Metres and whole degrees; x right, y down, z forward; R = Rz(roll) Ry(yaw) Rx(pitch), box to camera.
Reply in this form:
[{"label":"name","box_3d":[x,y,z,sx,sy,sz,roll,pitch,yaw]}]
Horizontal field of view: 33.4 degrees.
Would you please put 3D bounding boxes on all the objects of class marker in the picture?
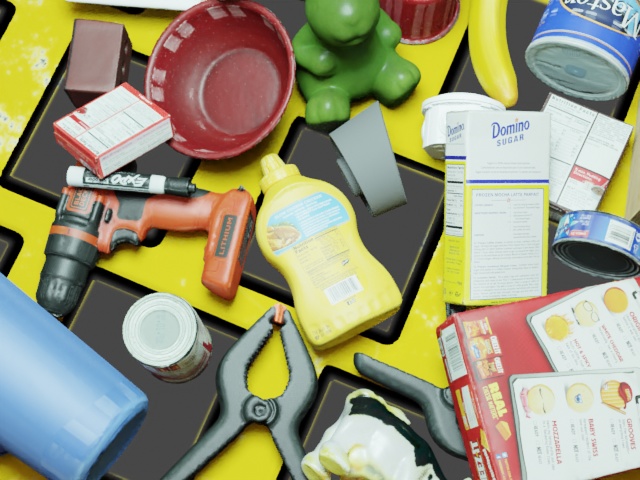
[{"label":"marker","box_3d":[-0.175,-0.054,0.995,0.121,0.020,0.020,6,74,6]}]

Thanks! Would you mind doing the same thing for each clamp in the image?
[{"label":"clamp","box_3d":[0.127,0.132,0.981,0.120,0.039,0.171,-43,81,-6]},{"label":"clamp","box_3d":[-0.065,0.162,0.977,0.164,0.036,0.210,4,76,-2]}]

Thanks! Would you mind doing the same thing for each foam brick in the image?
[{"label":"foam brick","box_3d":[-0.221,-0.174,1.069,0.051,0.053,0.078,4,76,3]}]

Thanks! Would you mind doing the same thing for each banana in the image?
[{"label":"banana","box_3d":[0.177,-0.221,1.066,0.037,0.070,0.198,15,75,-27]}]

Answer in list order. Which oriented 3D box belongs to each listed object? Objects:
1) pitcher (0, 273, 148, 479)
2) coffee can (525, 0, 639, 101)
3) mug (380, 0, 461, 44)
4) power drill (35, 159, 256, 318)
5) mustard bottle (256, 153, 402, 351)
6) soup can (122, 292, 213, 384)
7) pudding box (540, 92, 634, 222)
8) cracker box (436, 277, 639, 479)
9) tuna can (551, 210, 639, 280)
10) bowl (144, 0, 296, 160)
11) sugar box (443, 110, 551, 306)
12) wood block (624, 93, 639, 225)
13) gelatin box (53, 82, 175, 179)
[{"label":"pitcher","box_3d":[-0.283,0.124,0.958,0.243,0.149,0.144,36,63,7]},{"label":"coffee can","box_3d":[0.274,-0.222,1.042,0.103,0.103,0.140,23,76,8]},{"label":"mug","box_3d":[0.109,-0.261,1.069,0.117,0.081,0.093,-27,75,-6]},{"label":"power drill","box_3d":[-0.165,0.001,1.015,0.187,0.057,0.184,13,75,5]},{"label":"mustard bottle","box_3d":[-0.007,0.001,1.011,0.096,0.058,0.192,-27,75,-7]},{"label":"soup can","box_3d":[-0.137,0.090,0.966,0.068,0.102,0.068,0,75,1]},{"label":"pudding box","box_3d":[0.241,-0.076,1.035,0.090,0.039,0.113,25,74,12]},{"label":"cracker box","box_3d":[0.225,0.130,0.942,0.213,0.072,0.164,-10,75,-15]},{"label":"tuna can","box_3d":[0.260,0.005,0.988,0.086,0.086,0.033,19,73,7]},{"label":"bowl","box_3d":[-0.089,-0.152,1.043,0.162,0.055,0.162,-3,82,21]},{"label":"sugar box","box_3d":[0.161,-0.029,0.975,0.093,0.048,0.176,-1,92,-25]},{"label":"wood block","box_3d":[0.355,-0.111,1.016,0.091,0.090,0.206,10,75,4]},{"label":"gelatin box","box_3d":[-0.195,-0.103,1.007,0.089,0.030,0.073,-36,54,-26]}]
